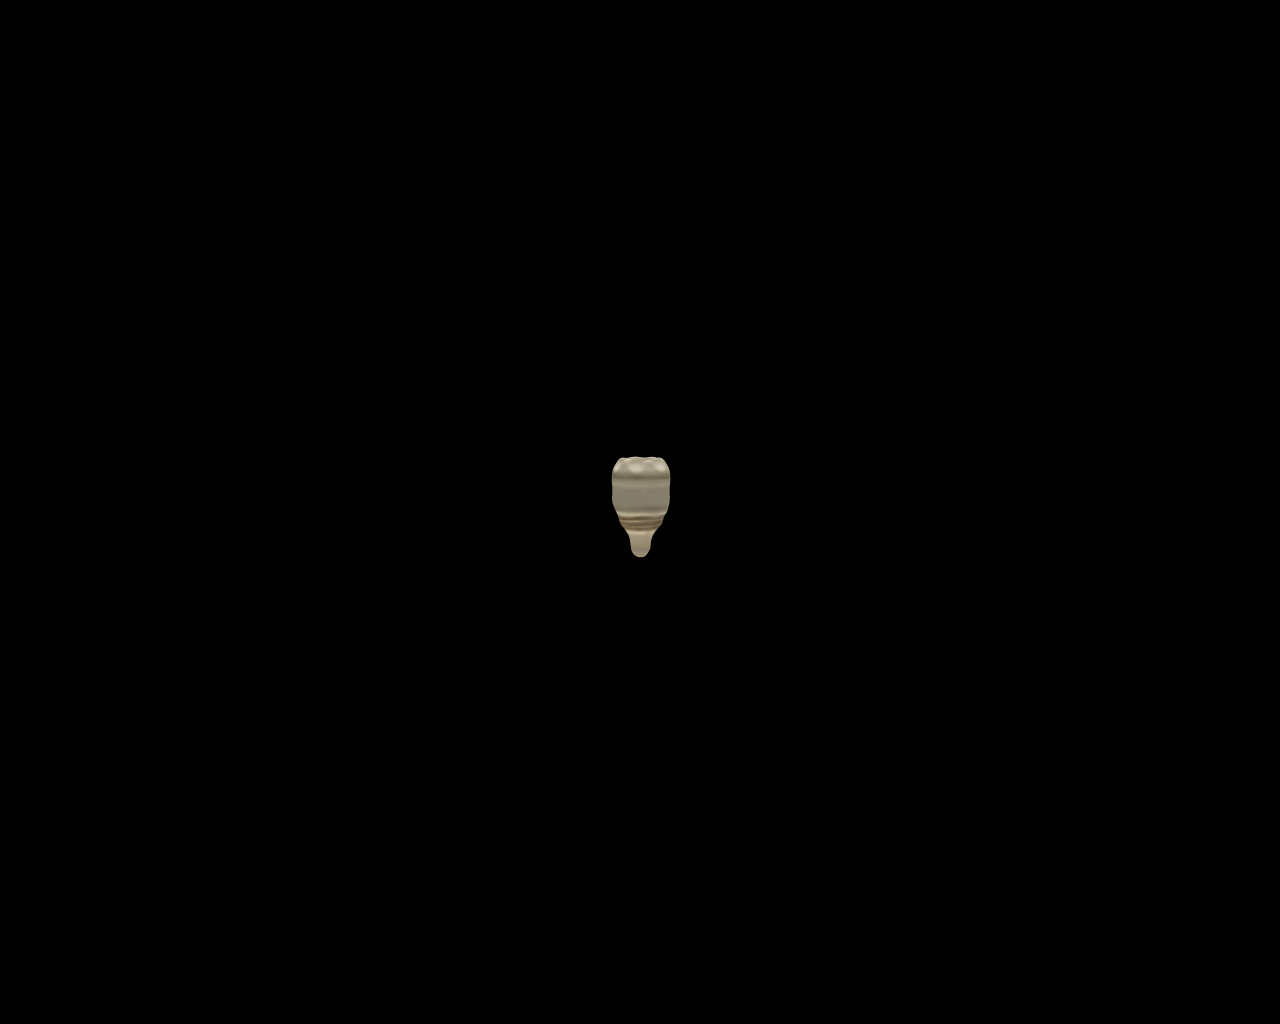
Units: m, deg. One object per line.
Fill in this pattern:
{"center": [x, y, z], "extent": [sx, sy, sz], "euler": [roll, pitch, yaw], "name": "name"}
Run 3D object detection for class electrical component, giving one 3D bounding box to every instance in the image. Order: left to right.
{"center": [0.001, -0.003, 0.650], "extent": [0.035, 0.061, 0.035], "euler": [0, 5, 0], "name": "electrical component"}
